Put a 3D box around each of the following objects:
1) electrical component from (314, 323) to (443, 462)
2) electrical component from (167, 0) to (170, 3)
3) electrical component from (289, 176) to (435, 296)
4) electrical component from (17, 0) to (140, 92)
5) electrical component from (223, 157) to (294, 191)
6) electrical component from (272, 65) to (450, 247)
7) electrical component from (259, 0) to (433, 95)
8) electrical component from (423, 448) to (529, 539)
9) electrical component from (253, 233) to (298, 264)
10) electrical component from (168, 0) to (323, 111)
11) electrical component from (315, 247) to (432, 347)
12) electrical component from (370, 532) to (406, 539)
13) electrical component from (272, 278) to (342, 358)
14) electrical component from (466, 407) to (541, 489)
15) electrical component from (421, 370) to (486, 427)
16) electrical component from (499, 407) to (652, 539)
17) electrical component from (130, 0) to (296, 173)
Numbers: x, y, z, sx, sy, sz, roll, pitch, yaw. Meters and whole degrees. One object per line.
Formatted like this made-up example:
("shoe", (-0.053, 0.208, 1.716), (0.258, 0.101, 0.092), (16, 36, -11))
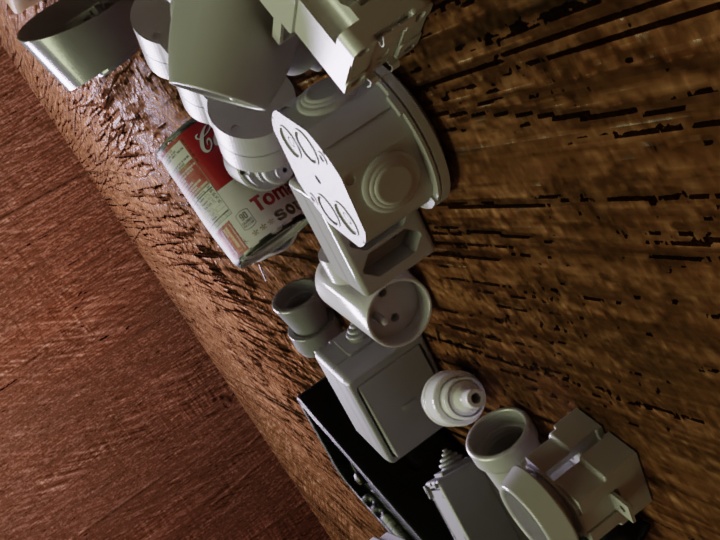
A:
("electrical component", (0.018, 0.074, 0.731), (0.061, 0.062, 0.096), (36, 157, 56))
("electrical component", (-0.072, -0.137, 0.570), (0.055, 0.045, 0.045), (56, 167, -3))
("electrical component", (-0.007, -0.034, 0.584), (0.077, 0.047, 0.065), (35, 156, 57))
("electrical component", (-0.204, -0.184, 0.821), (0.064, 0.099, 0.099), (54, 169, -21))
("electrical component", (-0.063, -0.072, 0.710), (0.040, 0.040, 0.078), (61, 166, -24))
("electrical component", (0.001, -0.055, 0.495), (0.080, 0.051, 0.080), (52, 167, 17))
("electrical component", (-0.007, -0.107, 0.416), (0.063, 0.042, 0.081), (53, 168, 6))
("electrical component", (0.087, 0.156, 0.704), (0.096, 0.061, 0.061), (62, 171, 9))
("electrical component", (-0.088, -0.049, 0.851), (0.079, 0.044, 0.077), (58, 167, -10))
("electrical component", (-0.041, -0.110, 0.480), (0.044, 0.077, 0.079), (18, -175, 39))
("electrical component", (0.000, 0.000, 0.651), (0.077, 0.044, 0.079), (33, 154, 59))
("electrical component", (0.029, 0.248, 0.818), (0.078, 0.057, 0.113), (53, 167, 2))
("electrical component", (-0.044, 0.041, 0.915), (0.045, 0.045, 0.055), (37, 158, 55))
("electrical component", (0.088, 0.108, 0.614), (0.046, 0.040, 0.040), (56, 168, -27))
("electrical component", (0.060, 0.077, 0.649), (0.035, 0.035, 0.061), (56, 165, -2))
("electrical component", (0.101, 0.105, 0.517), (0.066, 0.055, 0.048), (38, 159, 53))
("electrical component", (-0.088, -0.127, 0.636), (0.138, 0.052, 0.073), (50, 166, 23))
